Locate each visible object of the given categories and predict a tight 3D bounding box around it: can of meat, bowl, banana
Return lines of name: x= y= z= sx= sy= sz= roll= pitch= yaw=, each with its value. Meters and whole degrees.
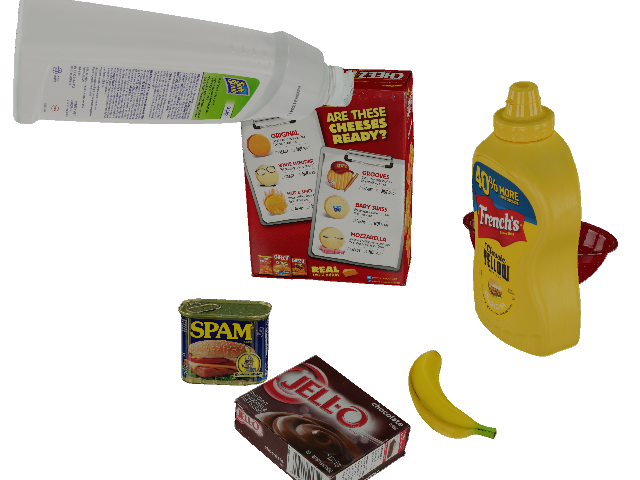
can of meat: x=-0.107 y=0.114 z=1.192 sx=0.102 sy=0.084 sz=0.057 roll=2 pitch=14 yaw=3
bowl: x=0.227 y=0.013 z=1.126 sx=0.162 sy=0.055 sz=0.162 roll=6 pitch=17 yaw=-2
banana: x=0.140 y=0.185 z=1.271 sx=0.069 sy=0.037 sz=0.198 roll=10 pitch=21 yaw=-19

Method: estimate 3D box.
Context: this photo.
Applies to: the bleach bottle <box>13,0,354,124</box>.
bleach bottle: x=-0.101 y=-0.124 z=0.808 sx=0.250 sy=0.068 sz=0.103 roll=4 pitch=-28 yaw=-14

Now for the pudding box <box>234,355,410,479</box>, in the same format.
pudding box: x=0.000 y=0.148 z=0.848 sx=0.089 sy=0.039 sz=0.114 roll=-26 pitch=47 yaw=-37

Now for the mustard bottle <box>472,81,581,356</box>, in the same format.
mustard bottle: x=0.144 y=-0.019 z=0.755 sx=0.058 sy=0.192 sz=0.096 roll=-16 pitch=29 yaw=-18

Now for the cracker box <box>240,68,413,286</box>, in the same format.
cracker box: x=0.010 y=-0.064 z=1.076 sx=0.164 sy=0.214 sz=0.072 roll=3 pitch=29 yaw=10
